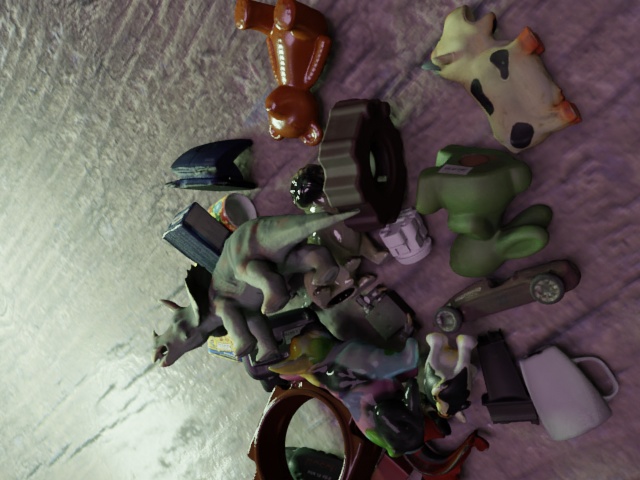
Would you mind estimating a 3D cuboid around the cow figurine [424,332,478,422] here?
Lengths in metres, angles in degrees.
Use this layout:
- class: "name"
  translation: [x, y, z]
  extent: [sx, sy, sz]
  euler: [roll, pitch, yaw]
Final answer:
- class: "cow figurine"
  translation: [0.177, 0.205, 0.738]
  extent: [0.068, 0.098, 0.167]
  euler: [5, 141, 19]

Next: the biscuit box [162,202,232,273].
- class: "biscuit box"
  translation: [-0.165, 0.028, 0.914]
  extent: [0.063, 0.059, 0.202]
  euler: [-26, 121, 37]

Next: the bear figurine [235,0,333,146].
- class: "bear figurine"
  translation: [-0.053, -0.240, 0.791]
  extent: [0.120, 0.132, 0.195]
  euler: [21, 108, 36]

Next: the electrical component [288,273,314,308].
- class: "electrical component"
  translation: [-0.020, 0.079, 0.916]
  extent: [0.063, 0.021, 0.094]
  euler: [44, 121, 16]

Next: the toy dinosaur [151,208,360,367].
- class: "toy dinosaur"
  translation: [-0.100, 0.046, 0.785]
  extent: [0.192, 0.131, 0.404]
  euler: [50, 117, 24]

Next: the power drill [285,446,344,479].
- class: "power drill"
  translation: [-0.025, 0.475, 0.946]
  extent: [0.232, 0.207, 0.085]
  euler: [-8, 143, 26]

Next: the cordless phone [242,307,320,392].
- class: "cordless phone"
  translation: [-0.055, 0.210, 0.938]
  extent: [0.184, 0.147, 0.089]
  euler: [78, 174, -47]

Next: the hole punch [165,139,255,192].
- class: "hole punch"
  translation: [-0.182, -0.127, 0.915]
  extent: [0.142, 0.116, 0.092]
  euler: [4, 97, 32]

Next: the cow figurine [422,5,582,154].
- class: "cow figurine"
  translation: [0.213, -0.197, 0.655]
  extent: [0.127, 0.085, 0.195]
  euler: [-31, 86, 29]

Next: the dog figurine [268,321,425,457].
- class: "dog figurine"
  translation: [0.038, 0.212, 0.782]
  extent: [0.219, 0.108, 0.191]
  euler: [-4, 68, 11]

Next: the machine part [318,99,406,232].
- class: "machine part"
  translation: [0.064, -0.100, 0.721]
  extent: [0.056, 0.179, 0.179]
  euler: [-3, 101, 30]

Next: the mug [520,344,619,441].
- class: "mug"
  translation: [0.319, 0.186, 0.693]
  extent: [0.109, 0.080, 0.107]
  euler: [-33, 77, 10]

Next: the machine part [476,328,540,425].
- class: "machine part"
  translation: [0.256, 0.196, 0.758]
  extent: [0.084, 0.039, 0.138]
  euler: [-12, 98, 40]

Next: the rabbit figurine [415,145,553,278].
- class: "rabbit figurine"
  translation: [0.216, -0.028, 0.699]
  extent: [0.159, 0.121, 0.170]
  euler: [4, 123, 25]

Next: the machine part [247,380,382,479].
- class: "machine part"
  translation: [-0.012, 0.343, 0.889]
  extent: [0.202, 0.087, 0.201]
  euler: [21, 87, 35]

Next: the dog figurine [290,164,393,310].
- class: "dog figurine"
  translation: [0.002, -0.004, 0.846]
  extent: [0.172, 0.121, 0.191]
  euler: [-49, 61, 29]

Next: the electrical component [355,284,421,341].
- class: "electrical component"
  translation: [0.105, 0.113, 0.829]
  extent: [0.102, 0.045, 0.078]
  euler: [52, 122, 11]

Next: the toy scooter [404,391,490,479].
- class: "toy scooter"
  translation: [0.174, 0.301, 0.818]
  extent: [0.135, 0.075, 0.184]
  euler: [-43, 78, 28]

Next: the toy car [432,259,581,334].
- class: "toy car"
  translation: [0.237, 0.072, 0.706]
  extent: [0.202, 0.089, 0.053]
  euler: [-25, 89, 37]
